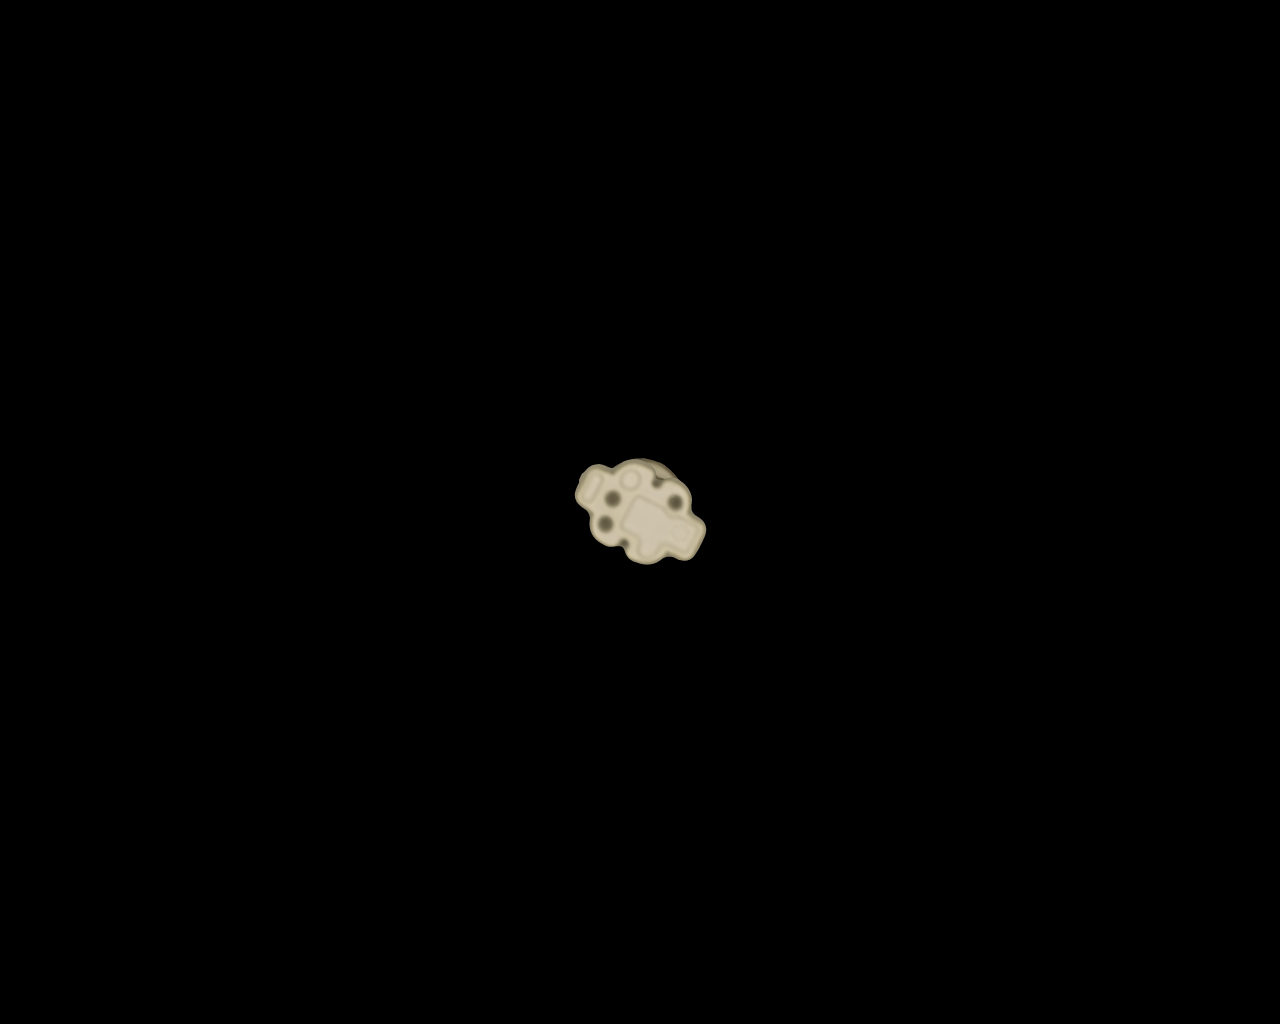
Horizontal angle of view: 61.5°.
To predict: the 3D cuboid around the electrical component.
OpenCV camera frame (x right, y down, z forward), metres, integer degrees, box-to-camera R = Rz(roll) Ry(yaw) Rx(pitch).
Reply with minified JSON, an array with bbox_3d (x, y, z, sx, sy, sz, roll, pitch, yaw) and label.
[{"bbox_3d":[0.001,-0.003,0.650,0.078,0.058,0.057,28,7,-4],"label":"electrical component"}]
